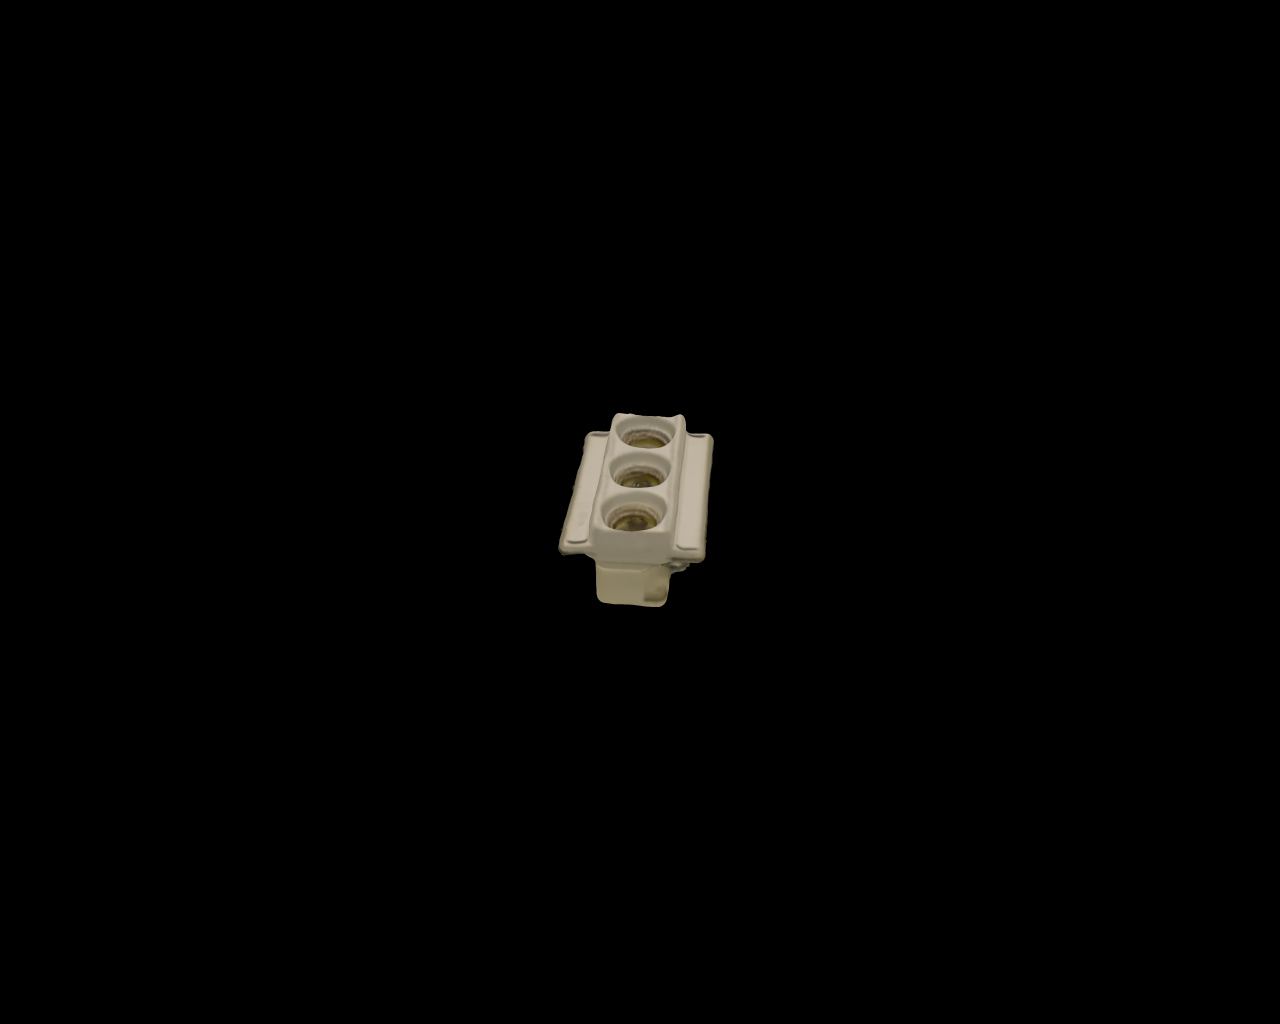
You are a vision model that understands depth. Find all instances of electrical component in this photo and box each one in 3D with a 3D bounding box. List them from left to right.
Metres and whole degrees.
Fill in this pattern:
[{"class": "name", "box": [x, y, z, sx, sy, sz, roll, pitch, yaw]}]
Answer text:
[{"class": "electrical component", "box": [0.001, -0.003, 0.650, 0.079, 0.063, 0.121, 3, 37, 4]}]
